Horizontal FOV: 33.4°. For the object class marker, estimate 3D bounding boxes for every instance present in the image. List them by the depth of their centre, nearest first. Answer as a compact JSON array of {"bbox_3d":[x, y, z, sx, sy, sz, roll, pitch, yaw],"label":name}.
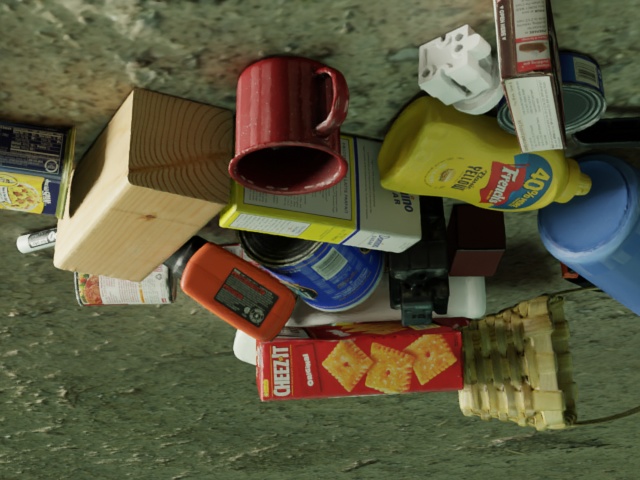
[{"bbox_3d":[-0.265,-0.006,1.117,0.121,0.020,0.020,-12,155,25],"label":"marker"}]

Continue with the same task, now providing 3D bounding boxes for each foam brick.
[{"bbox_3d":[0.162,0.002,1.114,0.051,0.053,0.078,-1,158,0],"label":"foam brick"}]

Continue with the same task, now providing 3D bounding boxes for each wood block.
[{"bbox_3d":[-0.161,-0.041,0.947,0.090,0.090,0.206,12,155,-27],"label":"wood block"}]

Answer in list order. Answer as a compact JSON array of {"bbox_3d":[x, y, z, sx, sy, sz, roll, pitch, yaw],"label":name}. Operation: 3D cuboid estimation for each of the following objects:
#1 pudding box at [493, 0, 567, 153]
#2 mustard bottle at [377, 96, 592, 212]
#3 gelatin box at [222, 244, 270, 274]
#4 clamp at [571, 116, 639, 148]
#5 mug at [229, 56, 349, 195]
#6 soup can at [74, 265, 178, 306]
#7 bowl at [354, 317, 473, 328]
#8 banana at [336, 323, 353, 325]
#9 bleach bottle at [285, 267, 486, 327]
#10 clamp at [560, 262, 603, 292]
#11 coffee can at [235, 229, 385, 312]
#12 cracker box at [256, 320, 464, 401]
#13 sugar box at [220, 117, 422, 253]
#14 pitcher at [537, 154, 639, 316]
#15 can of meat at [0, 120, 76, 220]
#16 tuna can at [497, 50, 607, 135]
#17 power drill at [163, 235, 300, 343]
[{"bbox_3d":[0.150,-0.125,0.755,0.039,0.090,0.113,-8,156,17],"label":"pudding box"},{"bbox_3d":[0.153,-0.066,0.929,0.191,0.058,0.096,11,141,-22],"label":"mustard bottle"},{"bbox_3d":[-0.074,0.030,1.201,0.089,0.030,0.073,-4,158,8],"label":"gelatin box"},{"bbox_3d":[0.298,-0.093,0.907,0.120,0.039,0.171,-19,152,40],"label":"clamp"},{"bbox_3d":[-0.018,-0.095,0.832,0.093,0.081,0.117,14,154,-32],"label":"mug"},{"bbox_3d":[-0.210,0.037,1.162,0.102,0.068,0.068,-1,158,-1],"label":"soup can"},{"bbox_3d":[0.113,0.090,1.323,0.162,0.055,0.162,-1,158,-1],"label":"bowl"},{"bbox_3d":[0.008,0.117,1.408,0.069,0.037,0.198,11,155,-28],"label":"banana"},{"bbox_3d":[0.048,0.062,1.177,0.250,0.068,0.102,-6,-176,-8],"label":"bleach bottle"},{"bbox_3d":[0.372,0.039,1.233,0.210,0.036,0.165,1,153,-8],"label":"clamp"},{"bbox_3d":[-0.007,0.001,1.039,0.103,0.103,0.140,-10,156,20],"label":"coffee can"},{"bbox_3d":[0.037,0.128,1.178,0.213,0.072,0.164,-2,180,-5],"label":"cracker box"},{"bbox_3d":[0.001,-0.047,0.935,0.176,0.093,0.048,10,156,-24],"label":"sugar box"},{"bbox_3d":[0.327,0.011,1.037,0.149,0.145,0.242,-21,148,38],"label":"pitcher"},{"bbox_3d":[-0.261,-0.062,0.933,0.083,0.057,0.102,7,156,-14],"label":"can of meat"},{"bbox_3d":[0.184,-0.116,0.854,0.086,0.034,0.086,-1,158,-1],"label":"tuna can"},{"bbox_3d":[-0.099,0.035,1.043,0.184,0.057,0.188,31,178,-9],"label":"power drill"}]
